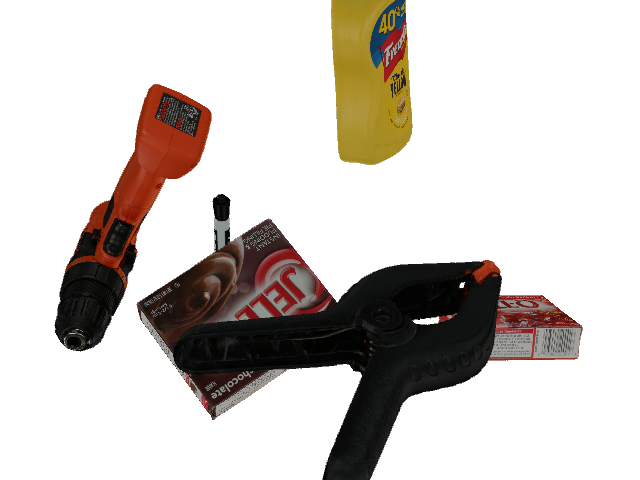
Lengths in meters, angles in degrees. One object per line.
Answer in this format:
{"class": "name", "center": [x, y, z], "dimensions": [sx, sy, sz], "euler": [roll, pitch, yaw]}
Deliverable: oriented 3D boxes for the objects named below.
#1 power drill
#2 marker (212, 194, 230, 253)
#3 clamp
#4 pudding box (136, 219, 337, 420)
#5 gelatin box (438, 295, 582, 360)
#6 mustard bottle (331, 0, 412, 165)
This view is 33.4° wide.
{"class": "power drill", "center": [-0.158, -0.021, 0.871], "dimensions": [0.057, 0.188, 0.184], "euler": [25, 31, -17]}
{"class": "marker", "center": [-0.108, 0.000, 1.177], "dimensions": [0.020, 0.121, 0.020], "euler": [2, 39, -2]}
{"class": "clamp", "center": [0.030, 0.057, 0.504], "dimensions": [0.171, 0.039, 0.120], "euler": [-20, 47, -25]}
{"class": "pudding box", "center": [-0.052, 0.052, 0.721], "dimensions": [0.113, 0.090, 0.039], "euler": [-34, -19, -15]}
{"class": "gelatin box", "center": [0.143, 0.065, 0.815], "dimensions": [0.089, 0.030, 0.073], "euler": [1, 15, -13]}
{"class": "mustard bottle", "center": [0.043, -0.169, 0.915], "dimensions": [0.058, 0.192, 0.096], "euler": [11, 33, 26]}
